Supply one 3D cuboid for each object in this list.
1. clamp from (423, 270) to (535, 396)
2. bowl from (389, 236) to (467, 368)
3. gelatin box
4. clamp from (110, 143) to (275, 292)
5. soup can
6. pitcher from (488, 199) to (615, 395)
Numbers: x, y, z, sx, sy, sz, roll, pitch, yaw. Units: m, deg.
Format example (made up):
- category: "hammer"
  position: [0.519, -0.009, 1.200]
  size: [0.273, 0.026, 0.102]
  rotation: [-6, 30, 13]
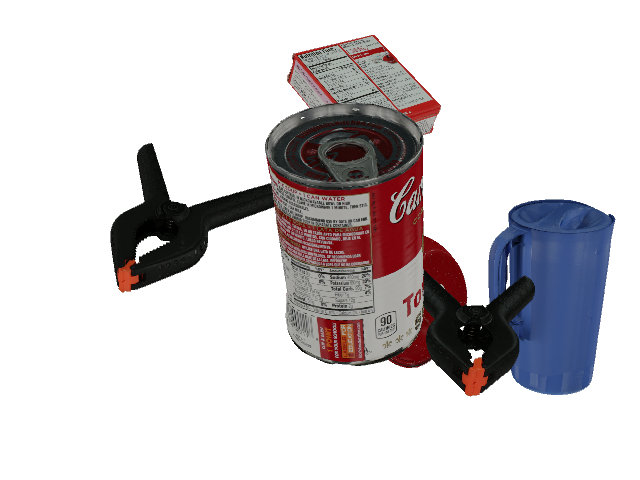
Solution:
- category: "clamp"
  position: [0.142, 0.073, 0.933]
  size: [0.120, 0.039, 0.171]
  rotation: [-4, 33, -2]
- category: "bowl"
  position: [0.113, 0.059, 1.183]
  size: [0.055, 0.162, 0.161]
  rotation: [-12, -9, 44]
- category: "gelatin box"
  position: [0.030, -0.104, 0.764]
  size: [0.073, 0.089, 0.030]
  rotation: [-21, -33, -29]
- category: "clamp"
  position: [-0.153, -0.025, 1.059]
  size: [0.165, 0.036, 0.209]
  rotation: [21, 41, 18]
- category: "soup can"
  position: [0.013, -0.002, 0.484]
  size: [0.068, 0.102, 0.068]
  rotation: [-3, 35, 2]
- category: "pitcher"
  position: [0.300, 0.077, 1.397]
  size: [0.149, 0.243, 0.144]
  rotation: [5, 21, 15]
